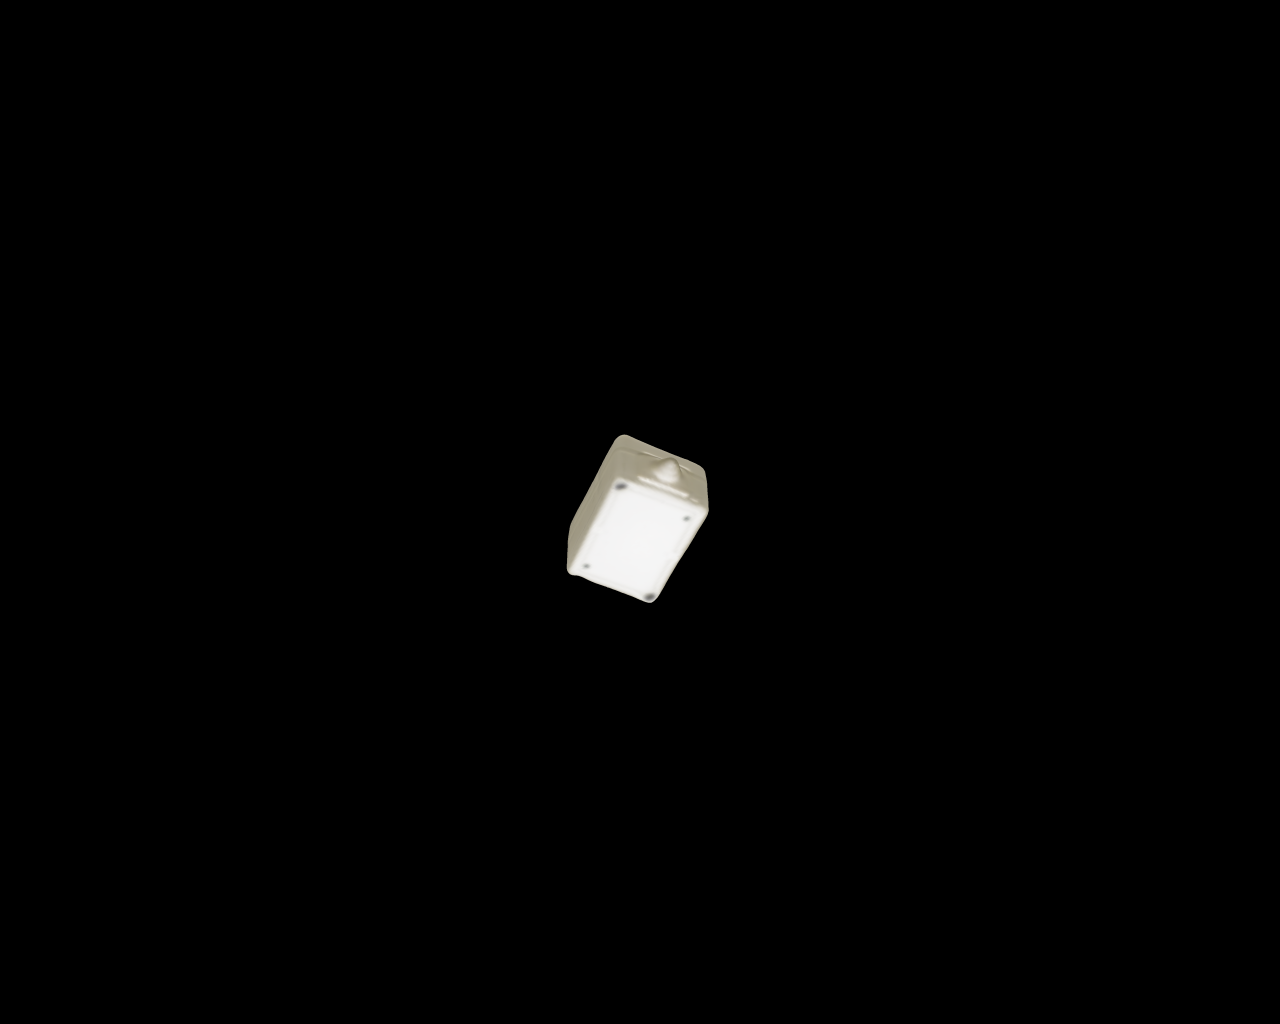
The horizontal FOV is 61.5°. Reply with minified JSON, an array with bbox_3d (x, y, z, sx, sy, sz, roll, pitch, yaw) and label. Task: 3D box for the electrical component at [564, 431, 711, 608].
[{"bbox_3d":[0.001,-0.003,0.650,0.062,0.096,0.061,21,32,-14],"label":"electrical component"}]
